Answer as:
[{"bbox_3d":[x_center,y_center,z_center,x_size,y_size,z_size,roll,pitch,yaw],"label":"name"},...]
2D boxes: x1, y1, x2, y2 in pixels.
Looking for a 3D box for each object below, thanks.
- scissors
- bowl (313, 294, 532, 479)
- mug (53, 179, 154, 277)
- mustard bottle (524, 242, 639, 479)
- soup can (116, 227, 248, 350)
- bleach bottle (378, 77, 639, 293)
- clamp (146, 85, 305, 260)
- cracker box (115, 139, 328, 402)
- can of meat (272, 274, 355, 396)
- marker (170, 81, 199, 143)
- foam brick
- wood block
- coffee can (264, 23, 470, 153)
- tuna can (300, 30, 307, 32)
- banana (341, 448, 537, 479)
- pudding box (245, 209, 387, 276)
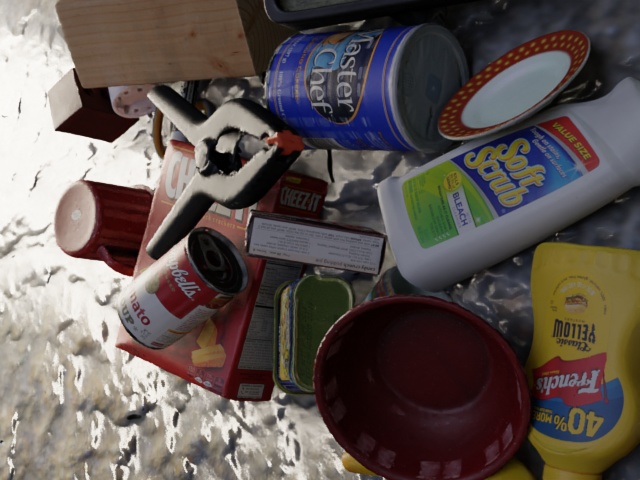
[{"bbox_3d":[-0.135,-0.057,1.087,0.096,0.016,0.202,-19,72,37],"label":"scissors"},{"bbox_3d":[0.079,0.103,0.792,0.162,0.055,0.162,7,115,16],"label":"bowl"},{"bbox_3d":[-0.218,-0.009,1.107,0.093,0.081,0.117,-44,58,27],"label":"mug"},{"bbox_3d":[0.188,0.100,0.759,0.096,0.058,0.191,6,88,42],"label":"mustard bottle"},{"bbox_3d":[-0.121,0.043,0.931,0.102,0.068,0.068,-37,62,30],"label":"soup can"},{"bbox_3d":[0.164,-0.055,0.800,0.251,0.068,0.102,-31,56,30],"label":"bleach bottle"},{"bbox_3d":[-0.093,-0.060,0.932,0.210,0.036,0.164,3,89,48],"label":"clamp"},{"bbox_3d":[-0.098,0.026,1.006,0.164,0.071,0.214,18,95,40],"label":"cracker box"},{"bbox_3d":[-0.005,0.081,0.903,0.084,0.057,0.102,146,125,-76],"label":"can of meat"},{"bbox_3d":[-0.133,-0.146,1.075,0.020,0.020,0.121,-9,65,40],"label":"marker"},{"bbox_3d":[-0.245,-0.145,1.153,0.051,0.078,0.053,-33,64,34],"label":"foam brick"},{"bbox_3d":[-0.136,-0.207,1.015,0.206,0.090,0.090,1,119,30],"label":"wood block"},{"bbox_3d":[0.039,-0.125,0.890,0.141,0.102,0.103,5,87,41],"label":"coffee can"},{"bbox_3d":[-0.014,-0.227,0.926,0.086,0.033,0.086,46,149,37],"label":"tuna can"},{"bbox_3d":[0.101,0.179,0.823,0.198,0.069,0.037,15,138,47],"label":"banana"},{"bbox_3d":[-0.006,0.001,0.886,0.090,0.113,0.039,-145,63,-85],"label":"pudding box"}]
